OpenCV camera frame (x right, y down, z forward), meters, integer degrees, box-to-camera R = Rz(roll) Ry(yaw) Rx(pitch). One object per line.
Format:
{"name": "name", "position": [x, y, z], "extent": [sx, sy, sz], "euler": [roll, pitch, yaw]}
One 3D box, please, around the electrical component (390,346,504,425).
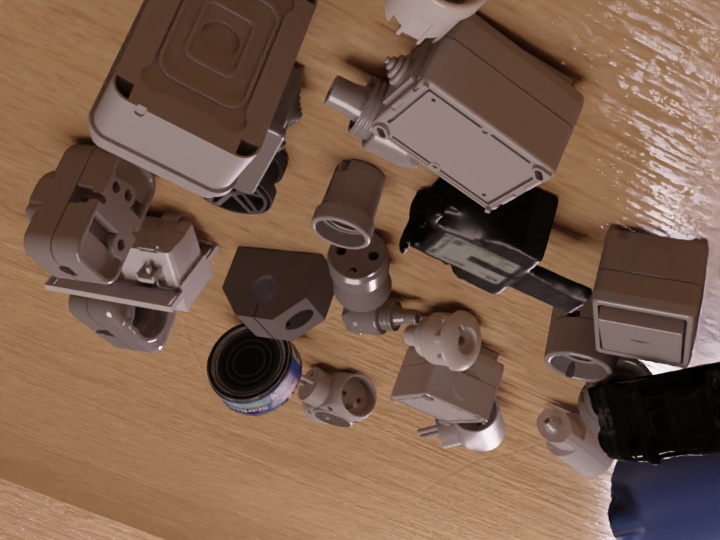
{"name": "electrical component", "position": [0.073, 0.094, 0.929], "extent": [0.062, 0.061, 0.096], "euler": [25, 164, -15]}

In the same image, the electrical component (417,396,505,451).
{"name": "electrical component", "position": [0.093, 0.143, 0.997], "extent": [0.079, 0.043, 0.077], "euler": [-15, 156, 6]}

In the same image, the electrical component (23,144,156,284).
{"name": "electrical component", "position": [-0.198, -0.042, 0.777], "extent": [0.059, 0.095, 0.053], "euler": [7, 154, 25]}

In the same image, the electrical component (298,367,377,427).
{"name": "electrical component", "position": [-0.036, 0.123, 1.084], "extent": [0.079, 0.044, 0.077], "euler": [31, 154, -24]}

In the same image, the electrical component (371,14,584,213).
{"name": "electrical component", "position": [0.056, -0.086, 0.545], "extent": [0.096, 0.061, 0.062], "euler": [33, 154, -14]}

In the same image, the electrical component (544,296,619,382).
{"name": "electrical component", "position": [0.162, 0.049, 0.772], "extent": [0.055, 0.047, 0.055], "euler": [16, 156, 7]}

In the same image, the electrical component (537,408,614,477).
{"name": "electrical component", "position": [0.194, 0.154, 0.983], "extent": [0.043, 0.043, 0.081], "euler": [-8, 145, 46]}

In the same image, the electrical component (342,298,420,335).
{"name": "electrical component", "position": [0.018, 0.036, 0.865], "extent": [0.061, 0.035, 0.035], "euler": [3, 152, 26]}

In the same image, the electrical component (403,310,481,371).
{"name": "electrical component", "position": [0.063, 0.055, 0.863], "extent": [0.062, 0.048, 0.048], "euler": [3, 153, 46]}

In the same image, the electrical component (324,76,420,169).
{"name": "electrical component", "position": [0.011, -0.086, 0.592], "extent": [0.062, 0.043, 0.043], "euler": [25, 156, -11]}

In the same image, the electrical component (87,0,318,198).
{"name": "electrical component", "position": [-0.078, -0.102, 0.535], "extent": [0.078, 0.113, 0.057], "euler": [26, 153, -16]}

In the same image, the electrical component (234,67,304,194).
{"name": "electrical component", "position": [-0.087, -0.097, 0.632], "extent": [0.100, 0.048, 0.099], "euler": [23, 156, -10]}

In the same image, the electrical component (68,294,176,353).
{"name": "electrical component", "position": [-0.221, 0.038, 1.021], "extent": [0.059, 0.053, 0.095], "euler": [5, 153, 29]}

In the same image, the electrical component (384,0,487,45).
{"name": "electrical component", "position": [0.035, -0.127, 0.490], "extent": [0.040, 0.040, 0.046], "euler": [24, 163, -12]}

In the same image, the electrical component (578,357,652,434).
{"name": "electrical component", "position": [0.203, 0.099, 0.844], "extent": [0.055, 0.055, 0.047], "euler": [15, 153, 8]}

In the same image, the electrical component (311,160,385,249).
{"name": "electrical component", "position": [-0.006, -0.043, 0.695], "extent": [0.040, 0.046, 0.040], "euler": [16, 156, 7]}

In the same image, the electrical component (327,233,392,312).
{"name": "electrical component", "position": [0.000, 0.000, 0.787], "extent": [0.045, 0.045, 0.055], "euler": [14, 156, 11]}

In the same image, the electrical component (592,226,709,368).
{"name": "electrical component", "position": [0.184, 0.025, 0.685], "extent": [0.062, 0.061, 0.096], "euler": [10, 155, 19]}

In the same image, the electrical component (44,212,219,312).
{"name": "electrical component", "position": [-0.189, -0.012, 0.872], "extent": [0.121, 0.078, 0.063], "euler": [9, 133, 22]}
